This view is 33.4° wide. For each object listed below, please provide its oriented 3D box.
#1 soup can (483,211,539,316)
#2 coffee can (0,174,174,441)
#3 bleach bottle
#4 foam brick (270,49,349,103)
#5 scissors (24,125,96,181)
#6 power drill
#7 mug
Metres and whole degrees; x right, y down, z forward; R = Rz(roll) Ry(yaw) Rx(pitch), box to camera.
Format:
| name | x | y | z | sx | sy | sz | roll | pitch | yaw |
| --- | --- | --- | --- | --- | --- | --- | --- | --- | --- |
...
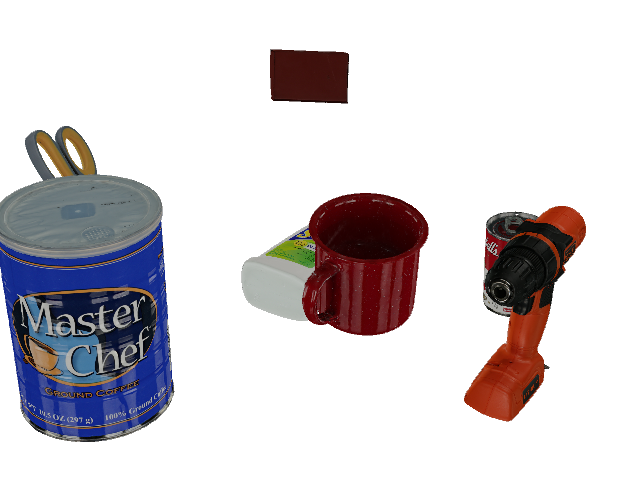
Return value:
| name | x | y | z | sx | sy | sz | roll | pitch | yaw |
| --- | --- | --- | --- | --- | --- | --- | --- | --- | --- |
| soup can | 0.220 | 0.027 | 1.213 | 0.068 | 0.102 | 0.068 | -2 | 29 | 1 |
| coffee can | -0.149 | 0.042 | 0.684 | 0.103 | 0.140 | 0.103 | 0 | 28 | 0 |
| bleach bottle | 0.015 | 0.006 | 1.318 | 0.103 | 0.068 | 0.250 | 17 | 35 | 28 |
| foam brick | -0.012 | -0.168 | 1.090 | 0.078 | 0.051 | 0.053 | 1 | 11 | -5 |
| scissors | -0.209 | -0.028 | 1.016 | 0.016 | 0.201 | 0.096 | -24 | 26 | 20 |
| power drill | 0.187 | 0.073 | 1.001 | 0.057 | 0.188 | 0.184 | 24 | 31 | 24 |
| mug | 0.029 | 0.027 | 0.842 | 0.093 | 0.081 | 0.117 | 27 | 44 | 30 |
